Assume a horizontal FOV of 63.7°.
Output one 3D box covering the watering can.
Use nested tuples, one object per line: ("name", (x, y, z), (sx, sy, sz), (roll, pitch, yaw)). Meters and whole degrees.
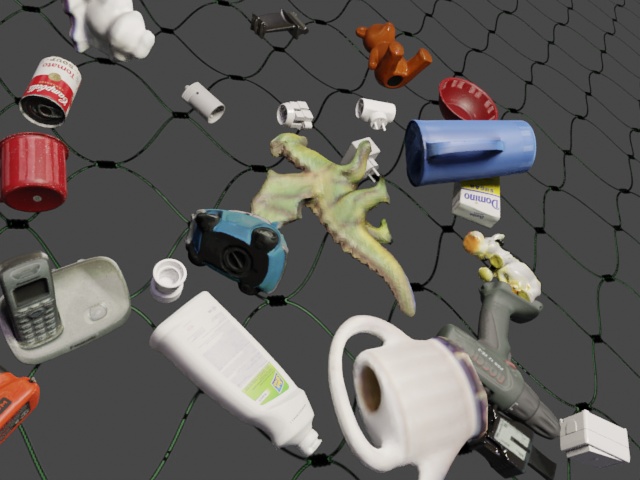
("watering can", (0.135, 0.259, 0.702), (0.225, 0.102, 0.354), (-4, 58, -27))

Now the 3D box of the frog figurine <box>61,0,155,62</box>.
("frog figurine", (-0.362, -0.388, 0.927), (0.159, 0.135, 0.124), (14, 21, 8))

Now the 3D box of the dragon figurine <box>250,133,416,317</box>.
("dragon figurine", (0.003, -0.045, 0.890), (0.243, 0.119, 0.419), (-8, 57, -9))
